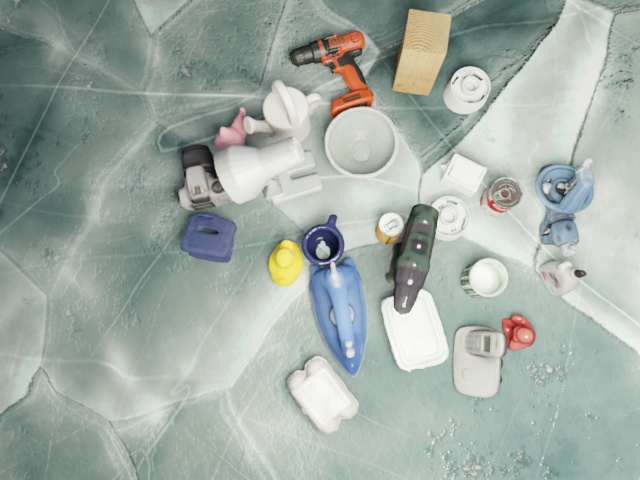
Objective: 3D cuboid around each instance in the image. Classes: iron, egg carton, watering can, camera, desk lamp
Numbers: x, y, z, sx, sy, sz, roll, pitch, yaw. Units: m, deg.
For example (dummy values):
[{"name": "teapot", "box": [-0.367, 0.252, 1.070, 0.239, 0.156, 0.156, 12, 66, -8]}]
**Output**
[{"name": "iron", "box": [0.049, 0.165, 1.204, 0.118, 0.141, 0.258, -12, 81, -1]}, {"name": "egg carton", "box": [0.004, 0.330, 1.216, 0.107, 0.069, 0.150, -39, 83, -5]}, {"name": "watering can", "box": [-0.079, -0.277, 1.247, 0.101, 0.194, 0.173, 42, 84, 7]}, {"name": "camera", "box": [-0.252, -0.147, 1.276, 0.143, 0.101, 0.137, -12, 81, -1]}, {"name": "desk lamp", "box": [-0.105, -0.150, 1.218, 0.203, 0.213, 0.118, -18, 81, -2]}]

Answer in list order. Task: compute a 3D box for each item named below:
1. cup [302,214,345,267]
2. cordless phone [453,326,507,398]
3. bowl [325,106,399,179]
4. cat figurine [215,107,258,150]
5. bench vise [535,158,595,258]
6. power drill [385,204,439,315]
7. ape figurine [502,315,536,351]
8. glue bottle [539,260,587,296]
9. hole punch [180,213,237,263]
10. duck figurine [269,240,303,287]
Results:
[{"name": "cup", "box": [0.012, 0.004, 1.253, 0.091, 0.095, 0.118, 18, 82, 4]}, {"name": "cordless phone", "box": [0.334, 0.249, 1.166, 0.094, 0.185, 0.148, 1, 81, 1]}, {"name": "bowl", "box": [0.093, -0.210, 1.295, 0.167, 0.075, 0.167, 0, 81, 1]}, {"name": "cat figurine", "box": [-0.193, -0.236, 1.281, 0.067, 0.118, 0.128, 24, 82, 5]}, {"name": "bench vise", "box": [0.531, -0.078, 1.196, 0.121, 0.220, 0.207, -19, 81, -2]}, {"name": "power drill", "box": [0.187, 0.047, 1.187, 0.075, 0.208, 0.230, 14, 82, 3]}, {"name": "ape figurine", "box": [0.427, 0.201, 1.219, 0.076, 0.092, 0.078, 32, 83, 6]}, {"name": "glue bottle", "box": [0.513, 0.075, 1.196, 0.037, 0.173, 0.078, -28, 82, -3]}, {"name": "hole punch", "box": [-0.245, -0.008, 1.260, 0.108, 0.091, 0.101, 9, 81, 2]}, {"name": "duck figurine", "box": [-0.077, 0.048, 1.252, 0.077, 0.086, 0.104, 9, 81, 2]}]
